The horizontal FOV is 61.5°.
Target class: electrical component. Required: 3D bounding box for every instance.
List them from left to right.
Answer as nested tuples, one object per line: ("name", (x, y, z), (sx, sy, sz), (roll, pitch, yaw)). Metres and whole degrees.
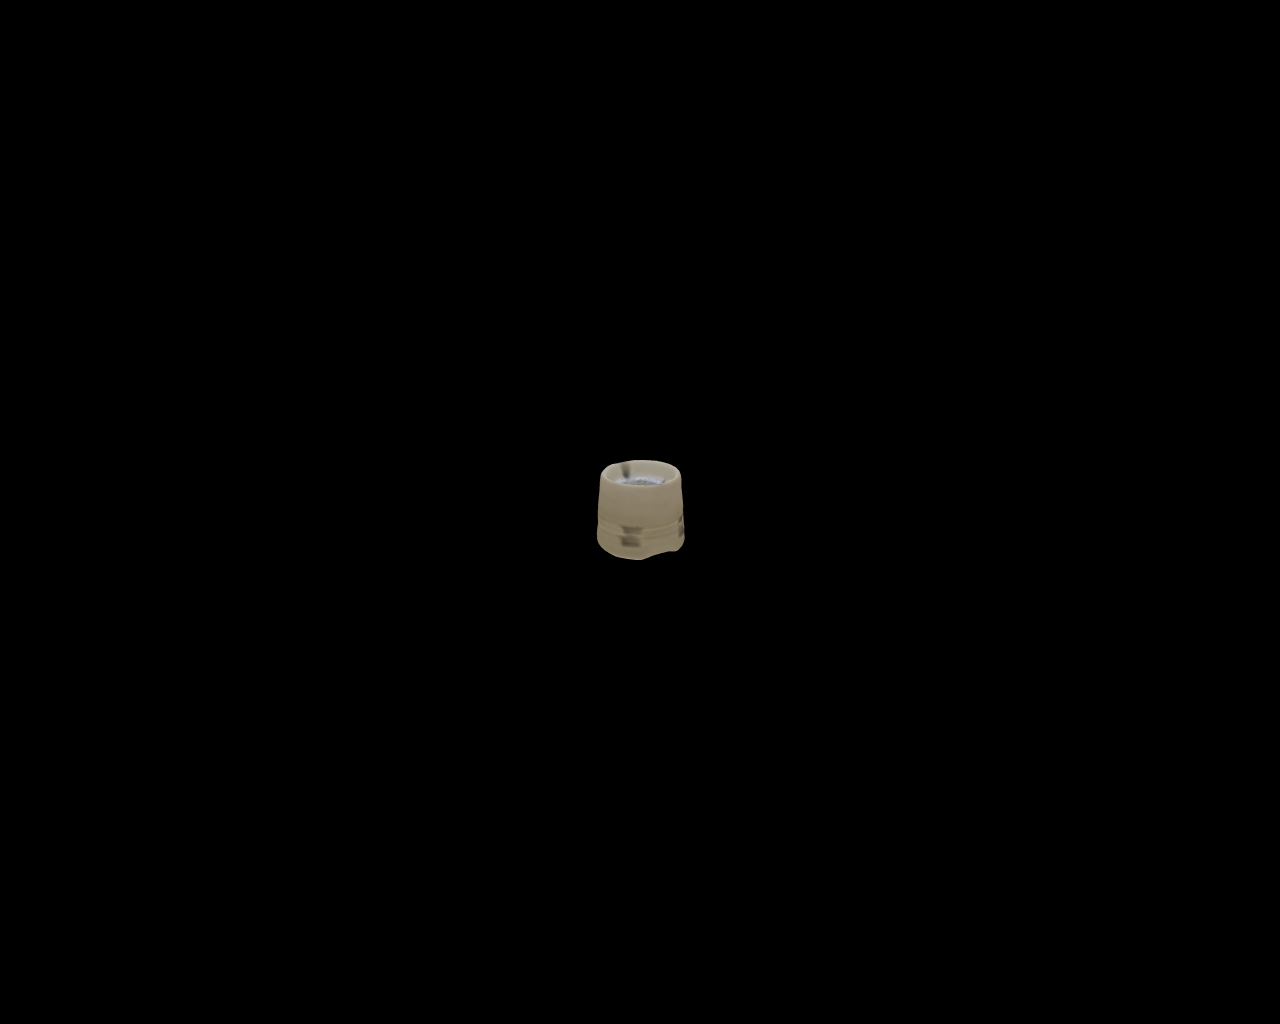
("electrical component", (0.001, -0.003, 0.650), (0.055, 0.047, 0.055), (0, 22, 0))
